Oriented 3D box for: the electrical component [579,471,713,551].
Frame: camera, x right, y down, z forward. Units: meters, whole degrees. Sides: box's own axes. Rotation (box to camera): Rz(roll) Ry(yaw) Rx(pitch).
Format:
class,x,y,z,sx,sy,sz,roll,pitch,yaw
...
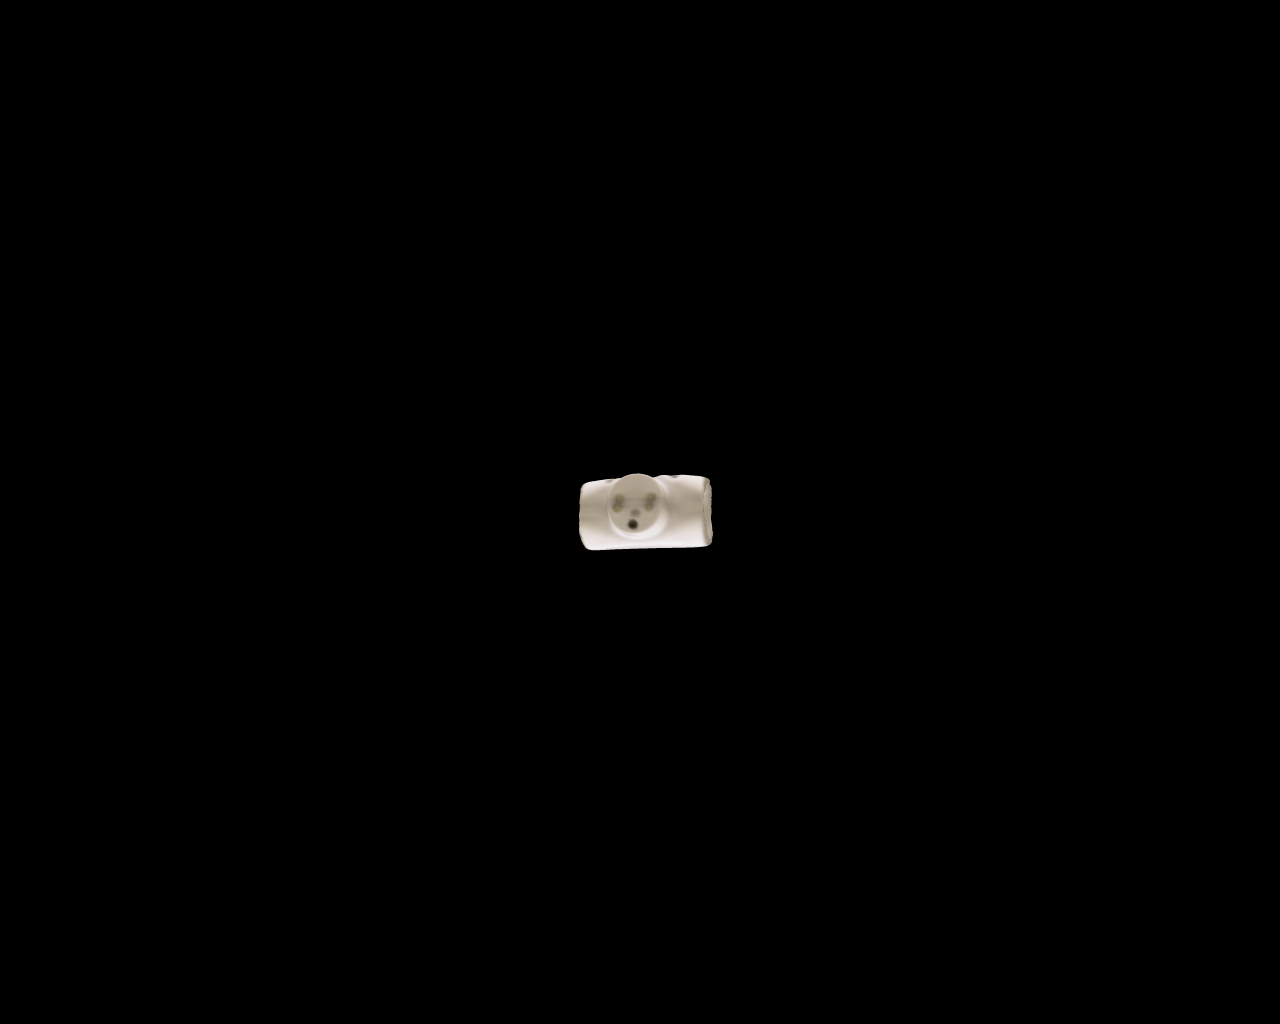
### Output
class,x,y,z,sx,sy,sz,roll,pitch,yaw
electrical component,0.001,-0.003,0.650,0.077,0.044,0.079,-2,-11,12
